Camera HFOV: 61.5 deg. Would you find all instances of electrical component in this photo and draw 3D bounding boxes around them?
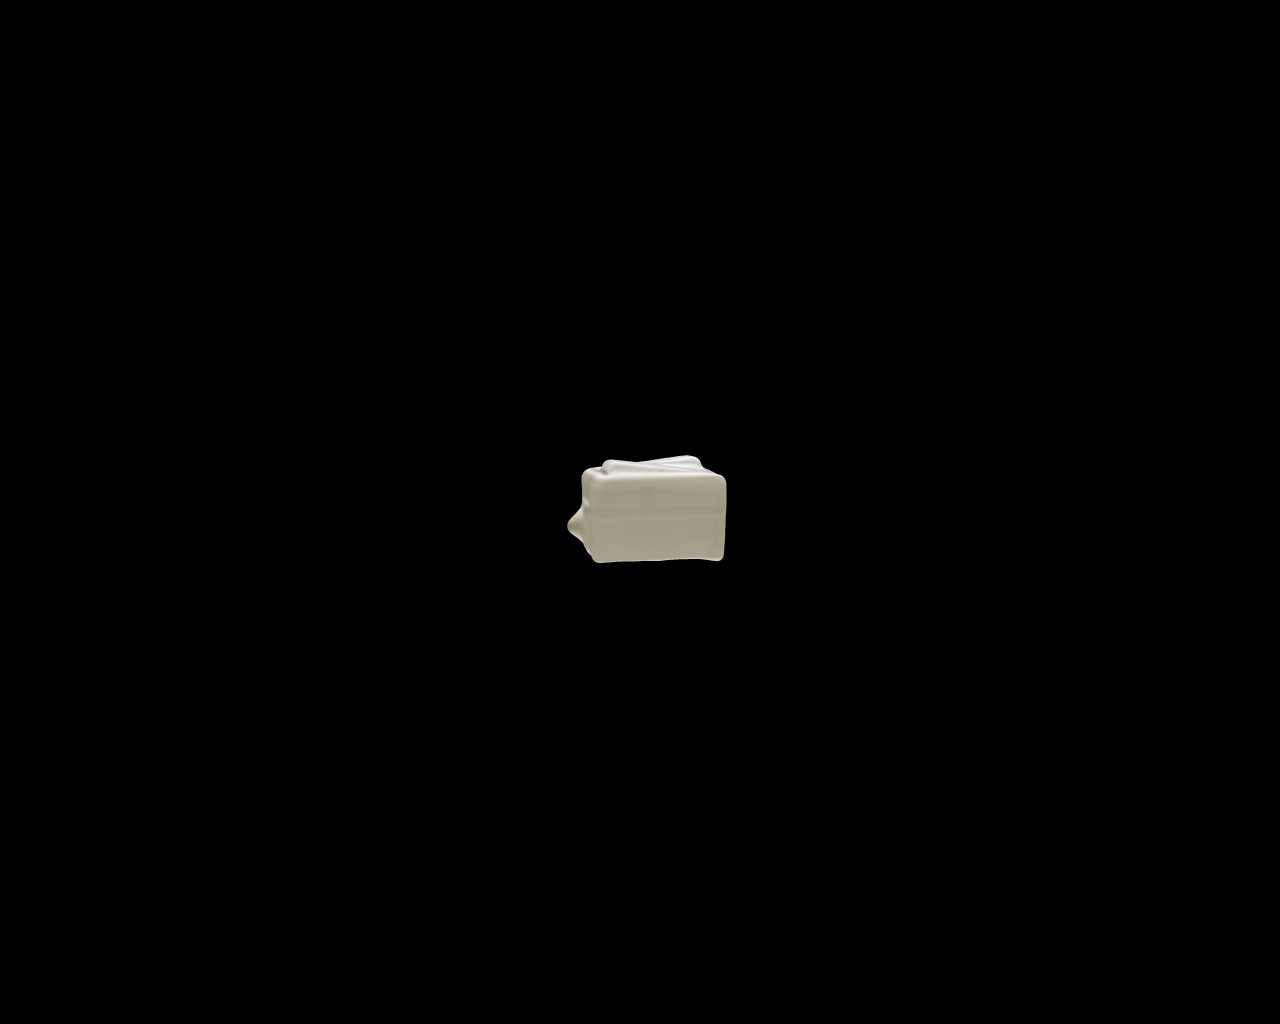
[{"bbox_3d":[0.001,-0.003,0.650,0.096,0.061,0.062,-1,8,-9],"label":"electrical component"}]
